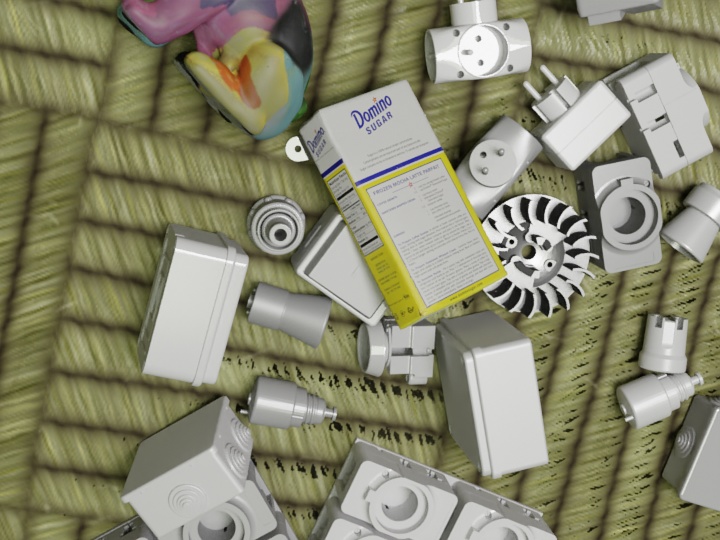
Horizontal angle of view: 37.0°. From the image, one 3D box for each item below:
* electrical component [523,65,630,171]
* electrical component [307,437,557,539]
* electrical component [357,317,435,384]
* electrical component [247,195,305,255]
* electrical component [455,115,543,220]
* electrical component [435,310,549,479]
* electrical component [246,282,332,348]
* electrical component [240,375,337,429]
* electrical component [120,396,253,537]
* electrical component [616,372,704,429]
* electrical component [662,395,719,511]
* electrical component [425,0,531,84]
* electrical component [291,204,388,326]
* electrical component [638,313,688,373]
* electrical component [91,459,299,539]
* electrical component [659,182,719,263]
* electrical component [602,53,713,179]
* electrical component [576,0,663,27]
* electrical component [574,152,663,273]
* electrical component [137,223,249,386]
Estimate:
[{"bbox_3d":[0.166,-0.131,0.875,0.066,0.047,0.076,-44,101,3],"label":"electrical component"},{"bbox_3d":[0.062,0.234,0.927,0.186,0.060,0.105,24,97,-12],"label":"electrical component"},{"bbox_3d":[0.029,0.064,0.897,0.055,0.048,0.066,0,101,-15],"label":"electrical component"},{"bbox_3d":[-0.065,-0.033,0.855,0.048,0.062,0.048,-2,101,-8],"label":"electrical component"},{"bbox_3d":[0.106,-0.083,0.860,0.043,0.079,0.077,41,94,4],"label":"electrical component"},{"bbox_3d":[0.106,0.099,0.881,0.056,0.108,0.108,-12,103,-8],"label":"electrical component"},{"bbox_3d":[-0.060,0.034,0.881,0.065,0.044,0.044,17,98,-6],"label":"electrical component"},{"bbox_3d":[-0.058,0.113,0.896,0.078,0.040,0.040,12,99,-10],"label":"electrical component"},{"bbox_3d":[-0.135,0.158,0.864,0.100,0.099,0.048,-30,108,10],"label":"electrical component"},{"bbox_3d":[0.262,0.109,0.939,0.078,0.040,0.040,-22,103,-3],"label":"electrical component"},{"bbox_3d":[0.328,0.166,0.955,0.100,0.048,0.099,18,98,-11],"label":"electrical component"},{"bbox_3d":[0.091,-0.192,0.853,0.077,0.044,0.079,-8,102,-6],"label":"electrical component"},{"bbox_3d":[0.000,0.000,0.871,0.096,0.061,0.061,36,95,-13],"label":"electrical component"},{"bbox_3d":[0.264,0.063,0.932,0.040,0.040,0.046,5,95,-9],"label":"electrical component"},{"bbox_3d":[-0.149,0.253,0.901,0.186,0.060,0.105,-28,104,-1],"label":"electrical component"},{"bbox_3d":[0.288,-0.040,0.911,0.045,0.045,0.055,37,94,-13],"label":"electrical component"},{"bbox_3d":[0.248,-0.129,0.884,0.056,0.050,0.089,-28,104,-1],"label":"electrical component"},{"bbox_3d":[0.205,-0.228,0.841,0.062,0.096,0.061,-6,104,23],"label":"electrical component"},{"bbox_3d":[0.215,-0.048,0.893,0.050,0.055,0.089,-12,103,-5],"label":"electrical component"},{"bbox_3d":[-0.133,0.027,0.847,0.057,0.078,0.113,13,99,-18],"label":"electrical component"}]
